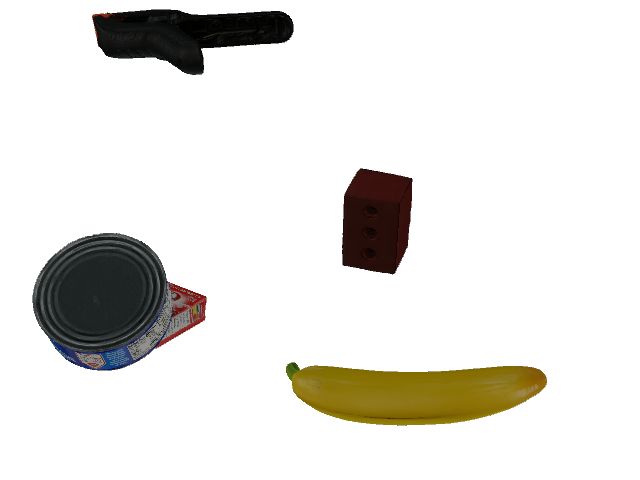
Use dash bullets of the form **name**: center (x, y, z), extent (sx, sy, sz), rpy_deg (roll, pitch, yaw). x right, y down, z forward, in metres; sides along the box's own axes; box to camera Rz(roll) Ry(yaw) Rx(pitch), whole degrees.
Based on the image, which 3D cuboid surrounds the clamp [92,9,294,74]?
- **clamp**: center (-0.109, -0.165, 0.848), extent (0.172, 0.039, 0.120), rpy_deg (20, 28, 41)

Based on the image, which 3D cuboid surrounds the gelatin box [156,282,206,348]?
- **gelatin box**: center (-0.165, 0.063, 1.016), extent (0.089, 0.030, 0.073), rpy_deg (19, 28, 28)

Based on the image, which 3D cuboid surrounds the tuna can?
- **tuna can**: center (-0.139, 0.040, 0.690), extent (0.086, 0.086, 0.034), rpy_deg (0, -31, 4)

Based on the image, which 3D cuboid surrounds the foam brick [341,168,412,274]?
- **foam brick**: center (0.052, -0.018, 0.984), extent (0.053, 0.078, 0.051), rpy_deg (10, 33, 16)

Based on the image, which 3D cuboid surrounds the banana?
- **banana**: center (0.061, 0.106, 0.771), extent (0.198, 0.037, 0.069), rpy_deg (2, 28, 14)
